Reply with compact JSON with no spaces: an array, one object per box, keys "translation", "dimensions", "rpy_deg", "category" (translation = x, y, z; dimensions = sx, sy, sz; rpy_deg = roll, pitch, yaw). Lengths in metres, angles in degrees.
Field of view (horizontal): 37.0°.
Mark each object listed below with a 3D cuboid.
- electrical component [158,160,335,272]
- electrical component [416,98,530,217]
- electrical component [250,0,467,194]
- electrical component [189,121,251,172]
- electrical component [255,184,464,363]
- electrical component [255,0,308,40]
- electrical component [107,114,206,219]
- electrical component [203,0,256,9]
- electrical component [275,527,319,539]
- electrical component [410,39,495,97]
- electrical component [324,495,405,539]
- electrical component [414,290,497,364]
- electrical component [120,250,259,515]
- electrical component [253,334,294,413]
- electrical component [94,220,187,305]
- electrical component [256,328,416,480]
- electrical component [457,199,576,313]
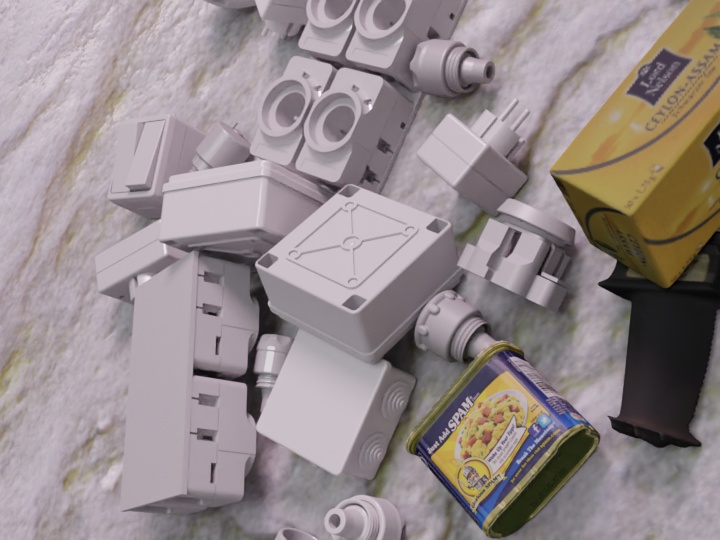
[{"translation":[-0.085,-0.039,0.856],"dimensions":[0.109,0.109,0.056],"rpy_deg":[-6,73,34],"category":"electrical component"},{"translation":[0.093,-0.089,0.775],"dimensions":[0.076,0.066,0.047],"rpy_deg":[-51,52,9],"category":"electrical component"},{"translation":[-0.005,-0.160,0.874],"dimensions":[0.105,0.060,0.186],"rpy_deg":[22,87,38],"category":"electrical component"},{"translation":[-0.129,-0.095,0.950],"dimensions":[0.078,0.040,0.040],"rpy_deg":[-50,53,10],"category":"electrical component"},{"translation":[0.000,0.000,0.785],"dimensions":[0.109,0.056,0.109],"rpy_deg":[24,55,39],"category":"electrical component"},{"translation":[-0.063,-0.232,0.944],"dimensions":[0.076,0.066,0.047],"rpy_deg":[-54,45,45],"category":"electrical component"},{"translation":[-0.185,-0.101,0.979],"dimensions":[0.062,0.061,0.096],"rpy_deg":[-1,73,35],"category":"electrical component"},{"translation":[-0.113,-0.299,0.975],"dimensions":[0.108,0.108,0.060],"rpy_deg":[-33,51,22],"category":"electrical component"},{"translation":[-0.050,0.217,0.782],"dimensions":[0.040,0.040,0.046],"rpy_deg":[29,97,39],"category":"electrical component"},{"translation":[0.073,-0.154,0.827],"dimensions":[0.062,0.043,0.043],"rpy_deg":[13,81,36],"category":"electrical component"},{"translation":[0.000,0.177,0.746],"dimensions":[0.043,0.062,0.043],"rpy_deg":[-13,66,31],"category":"electrical component"},{"translation":[0.073,0.046,0.755],"dimensions":[0.062,0.048,0.048],"rpy_deg":[31,92,31],"category":"electrical component"},{"translation":[-0.134,0.093,0.851],"dimensions":[0.105,0.060,0.186],"rpy_deg":[-26,58,49],"category":"electrical component"},{"translation":[-0.068,0.083,0.846],"dimensions":[0.035,0.035,0.061],"rpy_deg":[1,76,36],"category":"electrical component"},{"translation":[-0.185,0.010,0.948],"dimensions":[0.083,0.047,0.075],"rpy_deg":[-26,61,25],"category":"electrical component"},{"translation":[-0.016,0.098,0.795],"dimensions":[0.100,0.048,0.099],"rpy_deg":[21,86,38],"category":"electrical component"},{"translation":[0.113,-0.013,0.739],"dimensions":[0.078,0.058,0.057],"rpy_deg":[27,93,38],"category":"electrical component"}]
